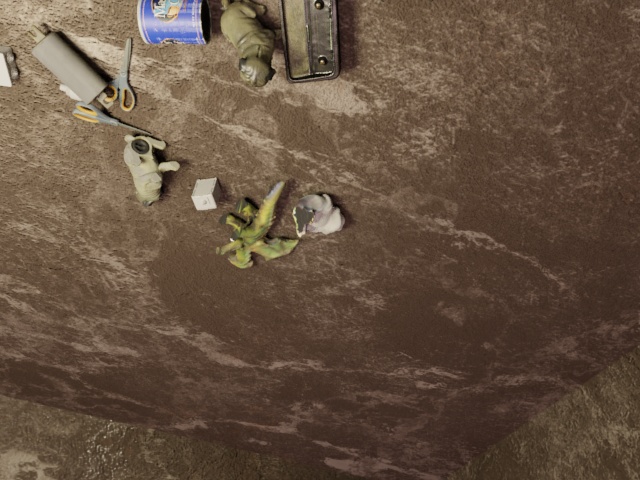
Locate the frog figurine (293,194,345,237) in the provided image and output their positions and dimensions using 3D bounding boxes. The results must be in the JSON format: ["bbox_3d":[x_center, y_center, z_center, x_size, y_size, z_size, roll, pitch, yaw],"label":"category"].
[{"bbox_3d":[0.005,-0.078,1.546,0.160,0.124,0.134,-11,133,-38],"label":"frog figurine"}]

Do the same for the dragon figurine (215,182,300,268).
[{"bbox_3d":[-0.171,-0.022,1.608,0.405,0.125,0.240,-34,140,31],"label":"dragon figurine"}]
